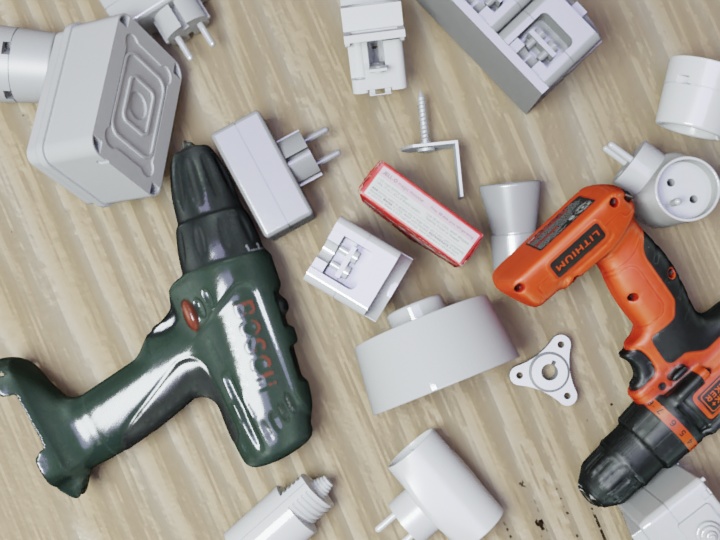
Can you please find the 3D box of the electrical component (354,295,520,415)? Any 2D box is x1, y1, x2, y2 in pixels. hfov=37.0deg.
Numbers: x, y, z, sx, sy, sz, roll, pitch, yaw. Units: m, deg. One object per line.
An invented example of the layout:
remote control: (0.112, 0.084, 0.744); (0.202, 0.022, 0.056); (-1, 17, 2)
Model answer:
electrical component: (0.048, 0.052, 0.738); (0.108, 0.108, 0.060); (-22, 83, 1)

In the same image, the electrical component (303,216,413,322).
electrical component: (0.000, 0.000, 0.746); (0.056, 0.089, 0.050); (31, 90, 2)

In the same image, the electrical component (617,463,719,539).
electrical component: (0.220, 0.177, 0.734); (0.061, 0.096, 0.061); (-38, 88, 1)

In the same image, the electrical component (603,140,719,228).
electrical component: (0.203, -0.063, 0.747); (0.079, 0.077, 0.043); (37, 90, 2)

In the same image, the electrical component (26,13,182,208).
electrical component: (-0.174, -0.108, 0.739); (0.057, 0.078, 0.113); (-6, 63, 25)

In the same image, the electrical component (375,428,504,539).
electrical component: (0.047, 0.167, 0.765); (0.079, 0.044, 0.077); (-41, 88, 1)

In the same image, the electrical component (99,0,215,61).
electrical component: (-0.133, -0.187, 0.773); (0.083, 0.047, 0.075); (-32, 89, 1)

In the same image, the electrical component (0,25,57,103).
electrical component: (-0.241, -0.147, 0.773); (0.047, 0.055, 0.055); (4, 89, -2)

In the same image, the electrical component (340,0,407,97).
electrical component: (0.010, -0.158, 0.759); (0.042, 0.081, 0.063); (-6, 112, 1)

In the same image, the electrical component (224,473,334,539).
electrical component: (-0.052, 0.177, 0.769); (0.081, 0.043, 0.043); (-42, 88, 0)

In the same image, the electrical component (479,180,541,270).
electrical component: (0.110, -0.030, 0.768); (0.044, 0.044, 0.065); (-6, 94, 2)

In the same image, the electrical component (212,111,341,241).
electrical component: (-0.051, -0.075, 0.770); (0.076, 0.047, 0.083); (-28, 89, 0)

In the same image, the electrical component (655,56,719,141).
electrical component: (0.240, -0.120, 0.759); (0.055, 0.055, 0.047); (16, 93, 2)

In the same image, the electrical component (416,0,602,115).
electrical component: (0.091, -0.189, 0.746); (0.062, 0.089, 0.150); (-44, 88, 1)
